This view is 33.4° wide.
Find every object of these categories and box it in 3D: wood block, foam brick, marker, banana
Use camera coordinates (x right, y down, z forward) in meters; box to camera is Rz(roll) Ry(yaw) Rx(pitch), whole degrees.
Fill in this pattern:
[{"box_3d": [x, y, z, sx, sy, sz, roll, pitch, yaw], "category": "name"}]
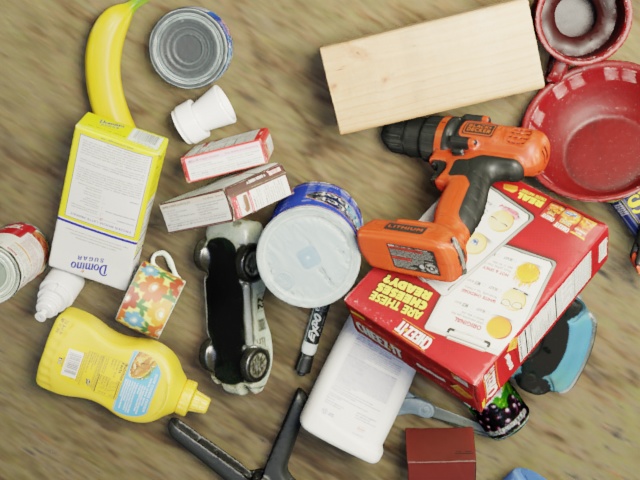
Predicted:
[{"box_3d": [0.112, -0.177, 1.080, 0.206, 0.091, 0.090, -13, 102, 7], "category": "wood block"}, {"box_3d": [0.135, 0.245, 1.192, 0.078, 0.053, 0.051, -1, 128, 5], "category": "foam brick"}, {"box_3d": [-0.005, 0.096, 1.191, 0.020, 0.020, 0.121, 16, 104, 0], "category": "marker"}, {"box_3d": [-0.214, -0.162, 1.134, 0.069, 0.037, 0.198, 1, 104, 4], "category": "banana"}]

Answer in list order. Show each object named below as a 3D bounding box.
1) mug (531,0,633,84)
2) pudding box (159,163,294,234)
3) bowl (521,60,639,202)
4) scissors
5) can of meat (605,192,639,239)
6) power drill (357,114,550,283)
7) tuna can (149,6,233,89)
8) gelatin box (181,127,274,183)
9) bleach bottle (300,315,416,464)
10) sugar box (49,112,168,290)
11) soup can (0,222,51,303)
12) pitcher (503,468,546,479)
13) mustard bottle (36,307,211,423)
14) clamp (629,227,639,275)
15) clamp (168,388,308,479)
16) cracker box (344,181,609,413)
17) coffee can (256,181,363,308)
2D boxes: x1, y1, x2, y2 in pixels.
[{"box_3d": [0.252, -0.212, 1.066, 0.093, 0.081, 0.117, 17, 104, -1], "category": "mug"}, {"box_3d": [-0.098, -0.042, 1.103, 0.114, 0.089, 0.039, -12, 103, 46], "category": "pudding box"}, {"box_3d": [0.288, -0.100, 1.081, 0.162, 0.055, 0.162, -9, 63, 18], "category": "bowl"}, {"box_3d": [0.102, 0.202, 1.210, 0.201, 0.016, 0.096, 36, 101, -4], "category": "scissors"}, {"box_3d": [0.359, -0.043, 1.113, 0.102, 0.057, 0.084, -37, 101, 12], "category": "can of meat"}, {"box_3d": [0.111, -0.052, 1.050, 0.185, 0.187, 0.057, 10, 143, 34], "category": "power drill"}, {"box_3d": [-0.135, -0.202, 1.120, 0.086, 0.033, 0.086, 1, 104, 4], "category": "tuna can"}, {"box_3d": [-0.096, -0.089, 1.124, 0.089, 0.073, 0.030, -14, 104, 7], "category": "gelatin box"}, {"box_3d": [0.076, 0.108, 1.157, 0.102, 0.068, 0.251, 27, 95, -3], "category": "bleach bottle"}, {"box_3d": [-0.228, -0.039, 1.142, 0.093, 0.048, 0.176, 19, 121, -1], "category": "sugar box"}, {"box_3d": [-0.339, 0.024, 1.154, 0.068, 0.102, 0.068, 1, 104, 4], "category": "soup can"}, {"box_3d": [0.177, 0.369, 1.197, 0.149, 0.145, 0.243, 35, 100, -18], "category": "pitcher"}, {"box_3d": [-0.215, 0.152, 1.199, 0.191, 0.058, 0.096, 22, 105, -1], "category": "mustard bottle"}, {"box_3d": [0.378, -0.034, 1.065, 0.171, 0.039, 0.120, -34, 103, 10], "category": "clamp"}, {"box_3d": [-0.081, 0.277, 1.231, 0.164, 0.036, 0.210, -7, 104, 7], "category": "clamp"}, {"box_3d": [0.157, 0.040, 1.055, 0.164, 0.072, 0.213, 32, 69, 32], "category": "cracker box"}, {"box_3d": [-0.007, 0.001, 1.105, 0.103, 0.140, 0.103, 1, 104, 4], "category": "coffee can"}]
